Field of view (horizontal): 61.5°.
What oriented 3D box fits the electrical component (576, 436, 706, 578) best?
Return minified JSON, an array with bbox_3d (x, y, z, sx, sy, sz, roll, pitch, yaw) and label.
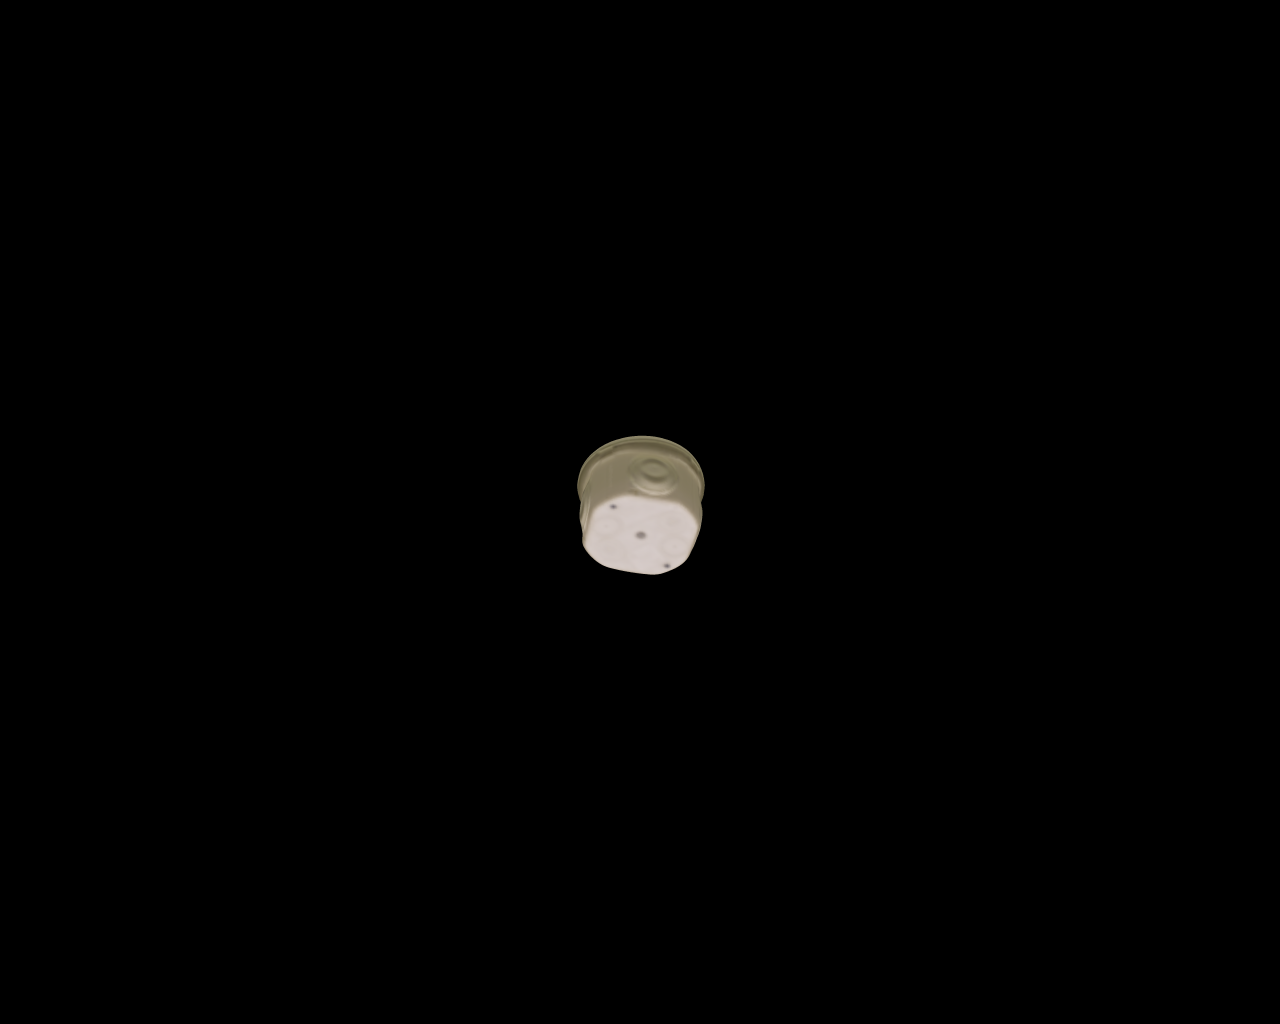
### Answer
[{"bbox_3d":[0.001,-0.003,0.650,0.080,0.080,0.051,0,44,0],"label":"electrical component"}]
